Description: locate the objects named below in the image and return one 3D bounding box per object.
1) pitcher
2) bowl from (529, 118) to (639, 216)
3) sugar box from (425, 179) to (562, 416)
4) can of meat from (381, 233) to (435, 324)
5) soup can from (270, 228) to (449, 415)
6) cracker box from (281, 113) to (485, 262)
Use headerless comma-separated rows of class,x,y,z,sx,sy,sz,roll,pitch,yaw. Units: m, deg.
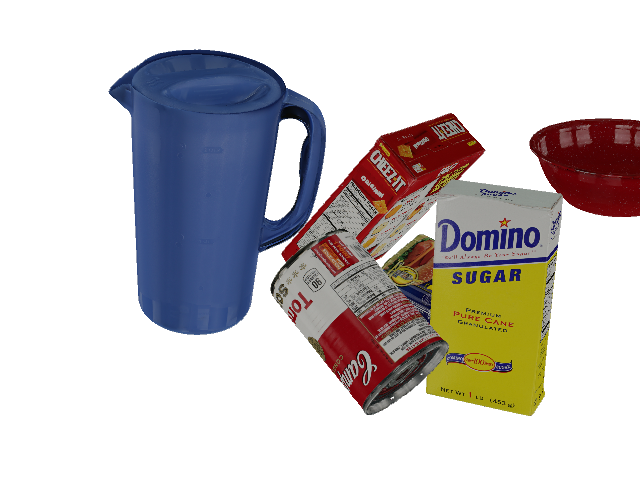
pitcher,-0.097,-0.038,0.960,0.144,0.243,0.149,-23,43,-39
bowl,0.274,-0.064,0.989,0.162,0.055,0.162,-2,24,1
sugar box,0.136,0.045,0.849,0.093,0.176,0.048,9,23,23
can of meat,0.111,0.046,1.068,0.084,0.057,0.101,27,44,29
soup can,0.024,0.050,0.682,0.068,0.102,0.068,-35,-20,-15
cracker box,0.070,-0.045,1.248,0.163,0.072,0.214,-25,-19,-51
